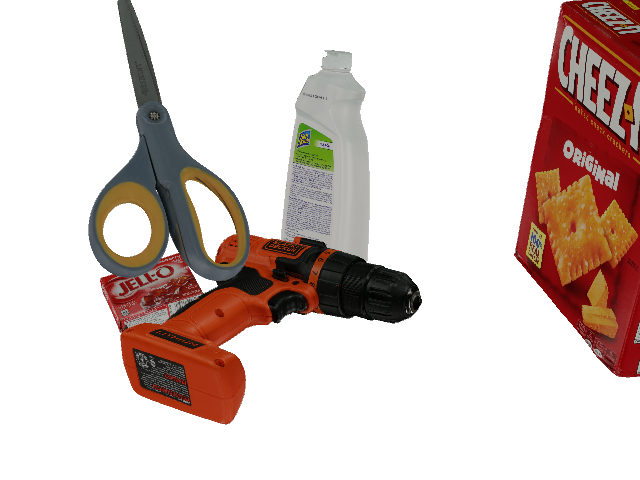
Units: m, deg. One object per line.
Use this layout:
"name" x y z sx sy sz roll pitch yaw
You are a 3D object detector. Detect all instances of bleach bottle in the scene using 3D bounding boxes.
"bleach bottle" 0.013 -0.071 1.124 0.103 0.251 0.067 15 16 35

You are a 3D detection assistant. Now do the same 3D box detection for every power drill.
"power drill" -0.041 0.061 0.799 0.185 0.057 0.187 10 31 33

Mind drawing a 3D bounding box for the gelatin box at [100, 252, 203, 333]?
"gelatin box" -0.169 0.054 1.077 0.089 0.030 0.073 -18 39 -17

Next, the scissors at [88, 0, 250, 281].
"scissors" -0.110 -0.057 0.609 0.096 0.202 0.016 -21 -22 -28

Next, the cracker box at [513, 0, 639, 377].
"cracker box" 0.210 -0.038 0.739 0.072 0.214 0.164 -7 34 -15
